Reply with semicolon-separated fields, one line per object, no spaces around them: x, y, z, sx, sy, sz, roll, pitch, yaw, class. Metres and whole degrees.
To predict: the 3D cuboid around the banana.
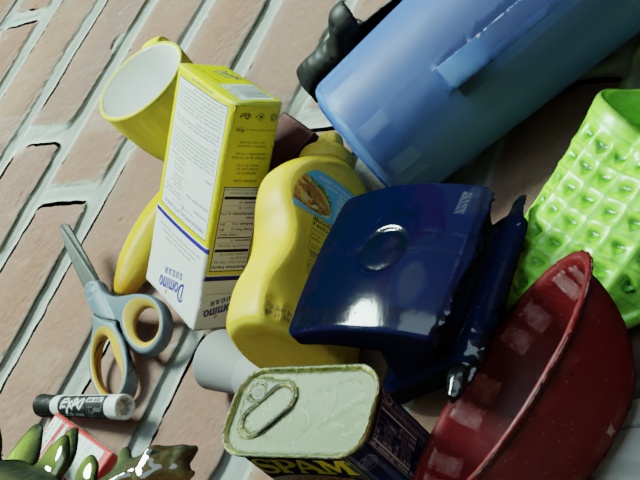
-0.103;-0.035;0.886;0.198;0.037;0.070;-40;39;4;banana

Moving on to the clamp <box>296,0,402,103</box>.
0.023;-0.149;0.816;0.172;0.120;0.039;-40;74;50;clamp

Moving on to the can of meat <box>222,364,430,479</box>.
0.009;0.118;0.620;0.102;0.083;0.057;-7;51;36;can of meat

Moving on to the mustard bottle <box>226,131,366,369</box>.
-0.005;0.001;0.726;0.058;0.096;0.191;-24;42;38;mustard bottle

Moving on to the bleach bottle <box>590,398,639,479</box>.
0.162;0.163;0.471;0.103;0.068;0.250;-10;47;33;bleach bottle

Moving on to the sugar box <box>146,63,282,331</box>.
-0.081;-0.032;0.785;0.093;0.048;0.176;39;126;49;sugar box

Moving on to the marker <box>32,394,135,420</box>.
-0.183;0.127;0.813;0.121;0.020;0.020;-8;50;45;marker

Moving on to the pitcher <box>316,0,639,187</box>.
0.117;-0.139;0.720;0.243;0.149;0.145;-41;50;9;pitcher

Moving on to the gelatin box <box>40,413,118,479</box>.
-0.184;0.175;0.774;0.089;0.030;0.073;18;70;47;gelatin box

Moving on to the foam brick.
-0.028;-0.050;0.825;0.078;0.053;0.051;-46;39;-3;foam brick

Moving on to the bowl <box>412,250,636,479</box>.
0.111;0.086;0.543;0.162;0.055;0.162;-57;0;-1;bowl

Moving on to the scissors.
-0.165;0.038;0.857;0.096;0.016;0.202;-37;51;23;scissors
